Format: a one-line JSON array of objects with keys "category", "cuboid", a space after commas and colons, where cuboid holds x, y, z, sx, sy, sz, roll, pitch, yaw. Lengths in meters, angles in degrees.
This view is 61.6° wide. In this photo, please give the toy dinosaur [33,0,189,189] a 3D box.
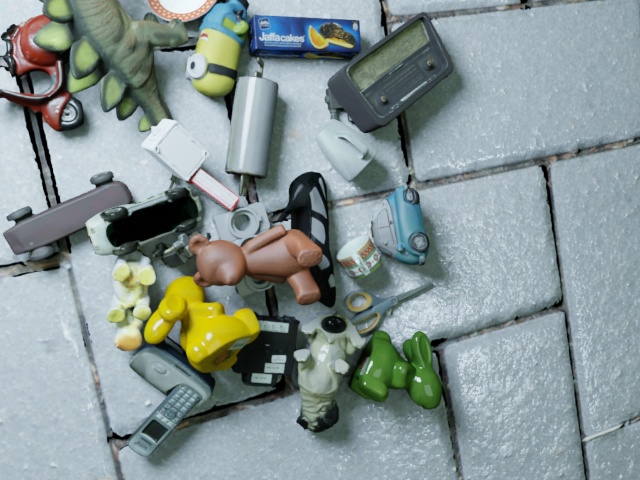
[{"category": "toy dinosaur", "cuboid": [-0.318, -0.304, 0.846, 0.198, 0.105, 0.470, -46, 124, -25]}]

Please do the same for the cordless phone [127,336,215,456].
[{"category": "cordless phone", "cuboid": [-0.288, 0.269, 0.930, 0.146, 0.089, 0.184, 42, 85, -16]}]

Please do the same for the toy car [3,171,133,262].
[{"category": "toy car", "cuboid": [-0.409, -0.039, 0.884, 0.202, 0.053, 0.089, -29, 112, -18]}]

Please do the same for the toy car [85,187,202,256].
[{"category": "toy car", "cuboid": [-0.286, -0.033, 0.898, 0.202, 0.056, 0.073, -26, 112, -40]}]

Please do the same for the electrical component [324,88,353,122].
[{"category": "electrical component", "cuboid": [0.040, -0.271, 1.027, 0.063, 0.021, 0.094, -9, 97, -16]}]

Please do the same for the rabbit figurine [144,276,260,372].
[{"category": "rabbit figurine", "cuboid": [-0.215, 0.137, 0.910, 0.162, 0.122, 0.173, -4, 51, -49]}]

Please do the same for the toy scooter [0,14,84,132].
[{"category": "toy scooter", "cuboid": [-0.453, -0.261, 0.843, 0.135, 0.075, 0.183, -7, 99, -22]}]

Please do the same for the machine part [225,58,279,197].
[{"category": "machine part", "cuboid": [-0.121, -0.197, 0.953, 0.079, 0.079, 0.243, 7, 91, -18]}]

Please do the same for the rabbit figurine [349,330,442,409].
[{"category": "rabbit figurine", "cuboid": [0.162, 0.261, 1.056, 0.170, 0.121, 0.159, 26, 64, -3]}]

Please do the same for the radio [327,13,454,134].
[{"category": "radio", "cuboid": [0.138, -0.312, 1.015, 0.229, 0.073, 0.131, -40, 104, -19]}]

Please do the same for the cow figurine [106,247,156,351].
[{"category": "cow figurine", "cuboid": [-0.323, 0.099, 0.909, 0.068, 0.098, 0.167, 6, 111, -23]}]

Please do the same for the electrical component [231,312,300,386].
[{"category": "electrical component", "cuboid": [-0.106, 0.202, 0.994, 0.115, 0.058, 0.134, 10, 90, -16]}]

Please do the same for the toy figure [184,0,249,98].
[{"category": "toy figure", "cuboid": [-0.169, -0.335, 0.926, 0.089, 0.082, 0.180, 23, 84, -14]}]

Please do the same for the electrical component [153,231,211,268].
[{"category": "electrical component", "cuboid": [-0.241, 0.013, 0.922, 0.045, 0.102, 0.078, 52, 56, -21]}]

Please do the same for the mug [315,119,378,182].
[{"category": "mug", "cuboid": [0.045, -0.172, 0.997, 0.107, 0.109, 0.081, 41, 85, -3]}]

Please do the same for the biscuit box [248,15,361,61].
[{"category": "biscuit box", "cuboid": [-0.028, -0.367, 0.979, 0.203, 0.059, 0.062, -5, 95, -17]}]

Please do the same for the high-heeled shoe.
[{"category": "high-heeled shoe", "cuboid": [-0.002, -0.003, 1.023, 0.145, 0.086, 0.248, -50, 127, -39]}]

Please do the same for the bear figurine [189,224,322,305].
[{"category": "bear figurine", "cuboid": [-0.108, 0.042, 0.881, 0.196, 0.132, 0.120, -8, 124, -21]}]

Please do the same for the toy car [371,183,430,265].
[{"category": "toy car", "cuboid": [0.150, -0.023, 1.040, 0.103, 0.109, 0.161, -12, 88, 1]}]

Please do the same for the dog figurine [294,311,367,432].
[{"category": "dog figurine", "cuboid": [0.011, 0.252, 1.031, 0.172, 0.121, 0.190, -47, 151, -46]}]
